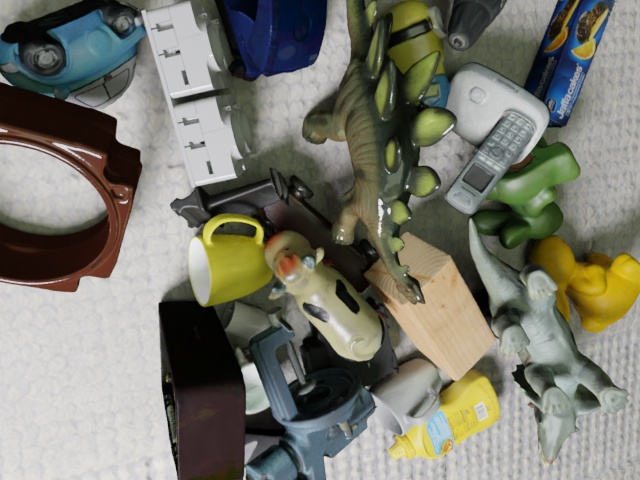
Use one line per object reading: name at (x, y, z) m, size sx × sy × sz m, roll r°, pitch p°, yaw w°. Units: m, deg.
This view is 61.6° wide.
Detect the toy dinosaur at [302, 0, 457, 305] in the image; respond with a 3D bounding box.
toy dinosaur at (0.067, -0.153, 0.652) m, size 0.105 × 0.198 × 0.471 m, roll -5°, pitch 74°, yaw -29°

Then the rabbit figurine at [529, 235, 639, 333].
rabbit figurine at (0.412, 0.064, 0.884) m, size 0.173 × 0.122 × 0.162 m, roll 34°, pitch 97°, yaw -9°

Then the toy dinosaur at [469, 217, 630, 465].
toy dinosaur at (0.309, 0.130, 0.780) m, size 0.131 × 0.192 × 0.404 m, roll -25°, pitch 95°, yaw 5°

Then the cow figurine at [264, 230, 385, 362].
cow figurine at (0.003, 0.070, 0.662) m, size 0.085 × 0.127 × 0.195 m, roll -40°, pitch 97°, yaw 4°

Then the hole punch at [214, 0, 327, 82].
hole punch at (-0.045, -0.254, 0.627) m, size 0.142 × 0.092 × 0.115 m, roll -34°, pitch 113°, yaw -49°

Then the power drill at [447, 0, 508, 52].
power drill at (0.173, -0.377, 0.682) m, size 0.207 × 0.086 × 0.232 m, roll 44°, pitch 62°, yaw -11°

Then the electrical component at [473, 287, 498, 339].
electrical component at (0.289, 0.092, 0.861) m, size 0.075 × 0.048 × 0.119 m, roll -30°, pitch 109°, yaw -13°

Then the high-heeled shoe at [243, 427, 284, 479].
high-heeled shoe at (-0.059, 0.255, 0.760) m, size 0.249 × 0.086 × 0.145 m, roll -40°, pitch 95°, yaw -17°

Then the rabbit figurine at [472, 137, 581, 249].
rabbit figurine at (0.316, -0.054, 0.811) m, size 0.159 × 0.121 × 0.170 m, roll -42°, pitch 126°, yaw -4°

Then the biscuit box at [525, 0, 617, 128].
biscuit box at (0.368, -0.271, 0.812) m, size 0.059 × 0.063 × 0.202 m, roll 19°, pitch 93°, yaw -22°

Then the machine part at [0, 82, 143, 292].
machine part at (-0.300, -0.045, 0.553) m, size 0.201 × 0.087 × 0.201 m, roll 14°, pitch 124°, yaw -22°

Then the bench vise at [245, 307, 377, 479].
bench vise at (-0.036, 0.204, 0.664) m, size 0.224 × 0.129 × 0.240 m, roll -25°, pitch 104°, yaw -25°

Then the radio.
radio at (-0.143, 0.167, 0.622) m, size 0.073 × 0.230 × 0.131 m, roll -2°, pitch 106°, yaw -19°

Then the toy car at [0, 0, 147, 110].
toy car at (-0.261, -0.194, 0.584) m, size 0.162 × 0.109 × 0.102 m, roll -34°, pitch 136°, yaw -22°

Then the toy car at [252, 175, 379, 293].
toy car at (-0.002, -0.002, 0.734) m, size 0.202 × 0.053 × 0.089 m, roll 39°, pitch 96°, yaw -21°

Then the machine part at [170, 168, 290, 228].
machine part at (-0.107, -0.048, 0.661) m, size 0.139 × 0.084 × 0.039 m, roll -16°, pitch 65°, yaw 1°

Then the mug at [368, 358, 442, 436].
mug at (0.138, 0.229, 0.807) m, size 0.107 × 0.110 × 0.080 m, roll -38°, pitch 106°, yaw -24°

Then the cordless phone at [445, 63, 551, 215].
cordless phone at (0.211, -0.137, 0.749) m, size 0.147 × 0.088 × 0.184 m, roll 36°, pitch 90°, yaw 12°

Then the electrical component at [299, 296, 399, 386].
electrical component at (0.039, 0.159, 0.779) m, size 0.134 × 0.058 × 0.114 m, roll -20°, pitch 105°, yaw -16°

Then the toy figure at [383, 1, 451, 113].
toy figure at (0.128, -0.226, 0.724) m, size 0.089 × 0.082 × 0.180 m, roll -10°, pitch 106°, yaw -21°
